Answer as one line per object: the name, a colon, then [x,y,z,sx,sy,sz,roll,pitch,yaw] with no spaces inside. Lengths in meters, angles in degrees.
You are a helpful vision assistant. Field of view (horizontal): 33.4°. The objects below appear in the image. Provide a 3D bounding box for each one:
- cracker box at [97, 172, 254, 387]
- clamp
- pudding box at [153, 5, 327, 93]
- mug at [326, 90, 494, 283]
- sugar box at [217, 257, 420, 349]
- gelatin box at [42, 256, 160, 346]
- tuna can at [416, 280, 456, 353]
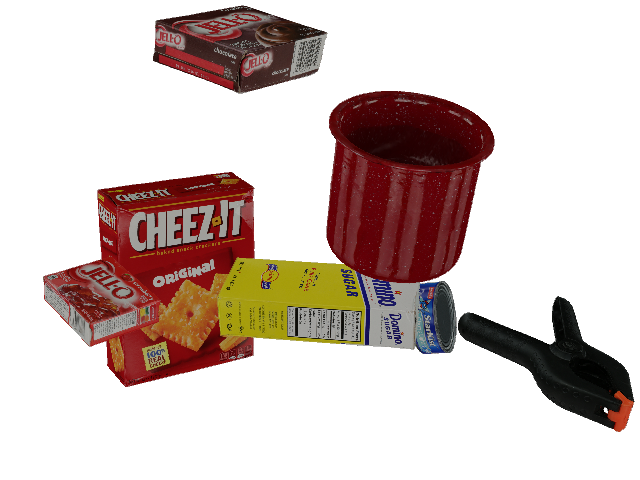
cracker box: [-0.158,0.042,1.198,0.163,0.214,0.072,-10,23,-28]
clamp: [0.215,0.100,0.925,0.120,0.039,0.172,-19,39,-29]
pudding box: [-0.063,-0.154,0.850,0.090,0.039,0.113,24,27,27]
mug: [0.053,-0.035,0.624,0.093,0.081,0.117,21,36,20]
sugar box: [0.001,0.055,0.970,0.176,0.048,0.093,1,23,7]
gelatin box: [-0.201,0.053,0.977,0.073,0.030,0.089,-18,39,-36]
tuna can: [0.134,0.092,1.264,0.034,0.086,0.086,-6,-2,22]
